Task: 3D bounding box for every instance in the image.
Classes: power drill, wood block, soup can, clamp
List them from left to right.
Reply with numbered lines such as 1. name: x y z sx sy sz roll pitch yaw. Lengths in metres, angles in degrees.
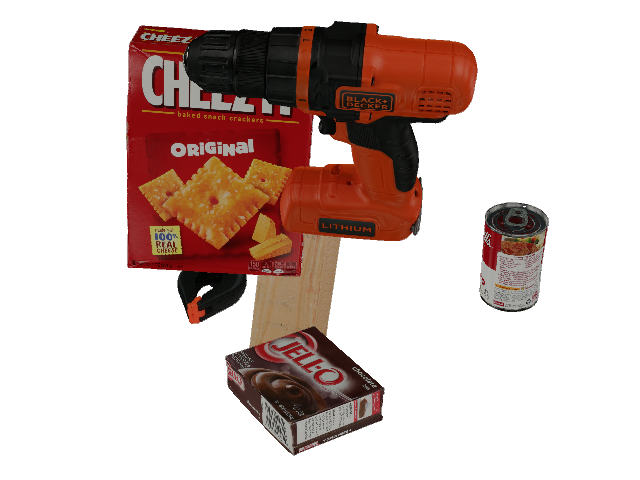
1. clamp: -0.107 0.032 1.243 0.120 0.039 0.171 -2 40 12
2. wood block: -0.034 0.063 1.451 0.090 0.206 0.090 12 21 11
3. power drill: 0.006 -0.072 0.727 0.184 0.057 0.188 6 -30 4
4. soup can: 0.211 0.019 1.170 0.068 0.102 0.068 -1 33 0

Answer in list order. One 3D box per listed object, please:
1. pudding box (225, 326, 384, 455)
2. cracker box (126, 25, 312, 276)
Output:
1. pudding box: -0.014 0.122 0.887 0.089 0.039 0.114 -18 35 -27
2. cracker box: -0.090 -0.076 0.966 0.164 0.214 0.072 4 24 -1
